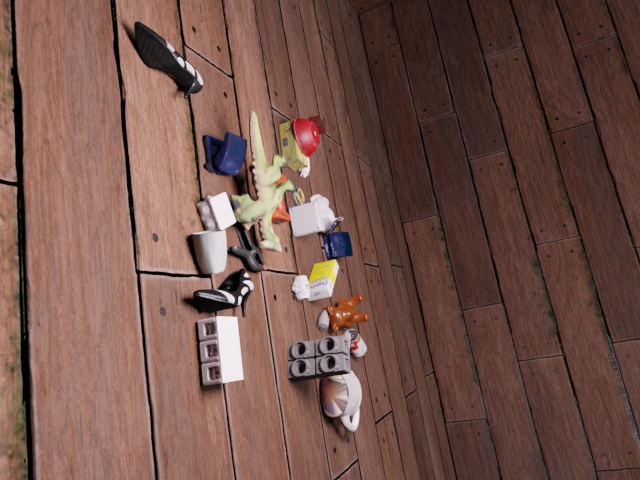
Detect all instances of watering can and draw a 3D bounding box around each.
[{"bbox_3d":[0.078,0.492,1.813,0.222,0.103,0.353,33,47,-60],"label":"watering can"}]

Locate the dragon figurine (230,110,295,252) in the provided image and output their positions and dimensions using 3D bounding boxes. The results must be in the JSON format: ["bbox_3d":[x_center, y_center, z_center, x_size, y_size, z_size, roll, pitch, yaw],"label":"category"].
[{"bbox_3d":[-0.184,-0.146,1.503,0.248,0.122,0.403,-60,138,-51],"label":"dragon figurine"}]

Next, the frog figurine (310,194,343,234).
[{"bbox_3d":[0.006,-0.105,2.085,0.160,0.120,0.139,40,30,9],"label":"frog figurine"}]
